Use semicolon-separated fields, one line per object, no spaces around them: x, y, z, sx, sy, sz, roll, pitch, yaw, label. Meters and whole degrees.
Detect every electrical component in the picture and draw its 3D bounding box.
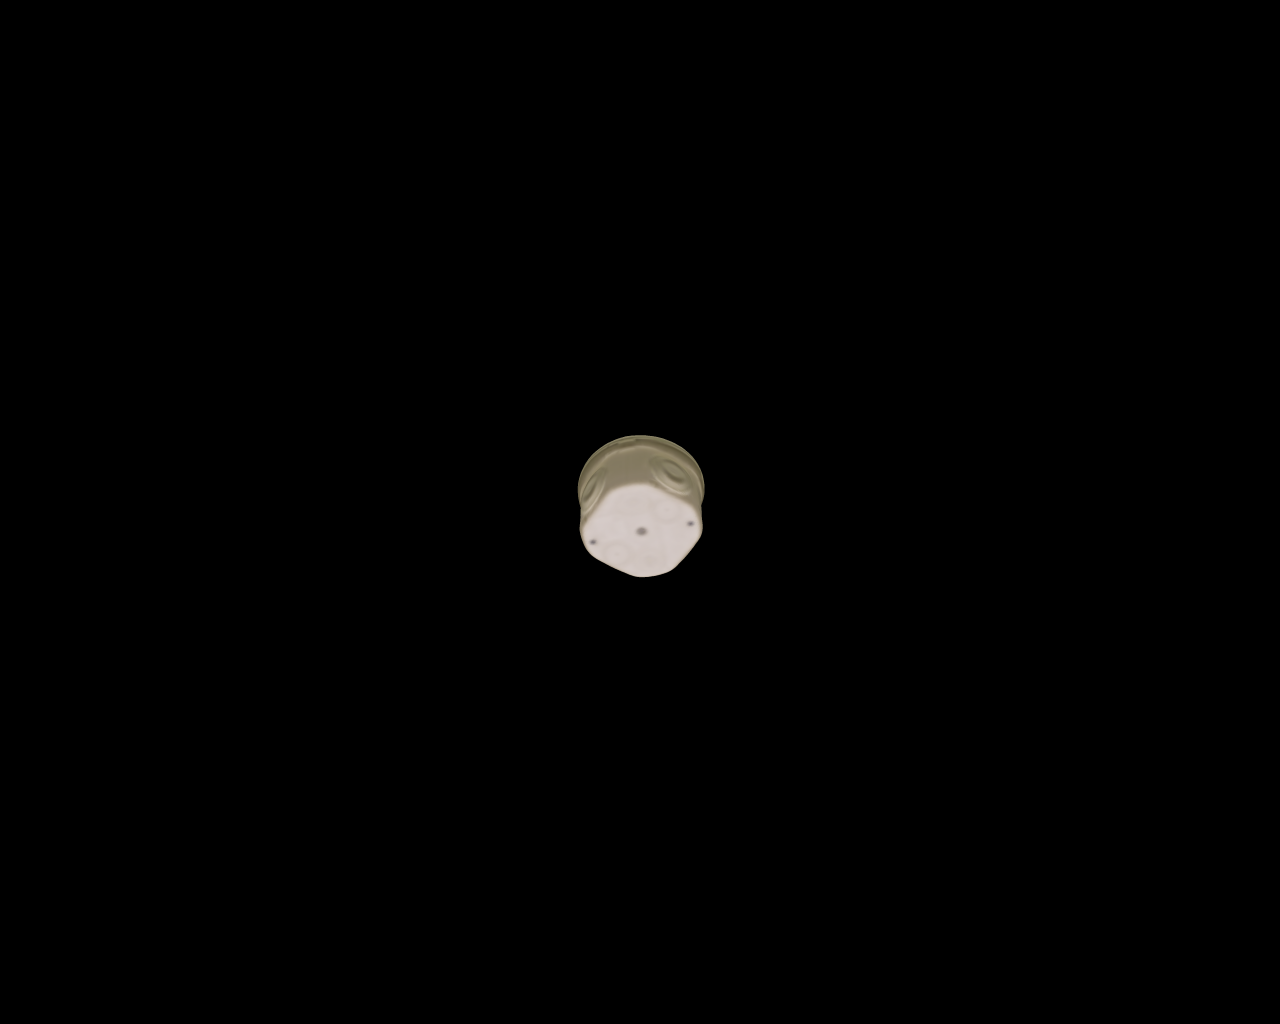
0.001;-0.003;0.650;0.080;0.080;0.051;0;36;0;electrical component
